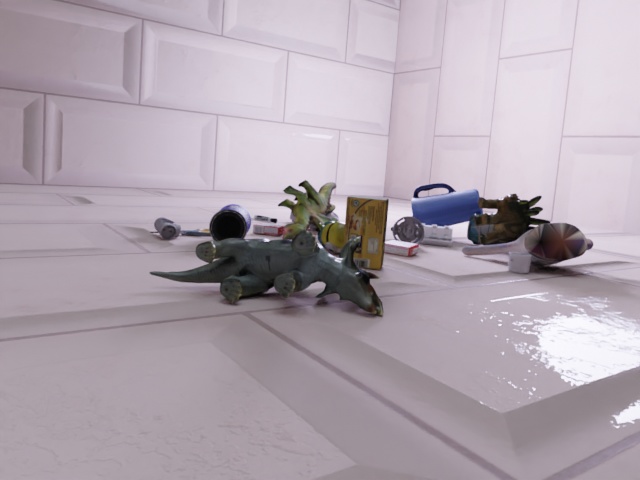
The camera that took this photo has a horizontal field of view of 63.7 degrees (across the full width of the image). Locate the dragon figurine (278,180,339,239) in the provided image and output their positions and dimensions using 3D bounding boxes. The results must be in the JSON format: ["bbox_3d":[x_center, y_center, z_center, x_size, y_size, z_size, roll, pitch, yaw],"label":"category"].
[{"bbox_3d":[0.005,-0.085,1.699,0.245,0.119,0.415,47,39,17],"label":"dragon figurine"}]

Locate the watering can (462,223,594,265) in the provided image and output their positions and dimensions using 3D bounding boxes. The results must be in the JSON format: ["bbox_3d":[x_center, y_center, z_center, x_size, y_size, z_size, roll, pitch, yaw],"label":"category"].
[{"bbox_3d":[0.581,0.019,1.426,0.347,0.105,0.223,-3,-9,9],"label":"watering can"}]

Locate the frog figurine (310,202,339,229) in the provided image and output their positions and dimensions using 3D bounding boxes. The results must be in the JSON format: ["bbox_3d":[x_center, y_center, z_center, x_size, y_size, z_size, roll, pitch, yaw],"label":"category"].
[{"bbox_3d":[0.003,-0.074,1.873,0.137,0.125,0.156,2,-29,11],"label":"frog figurine"}]
